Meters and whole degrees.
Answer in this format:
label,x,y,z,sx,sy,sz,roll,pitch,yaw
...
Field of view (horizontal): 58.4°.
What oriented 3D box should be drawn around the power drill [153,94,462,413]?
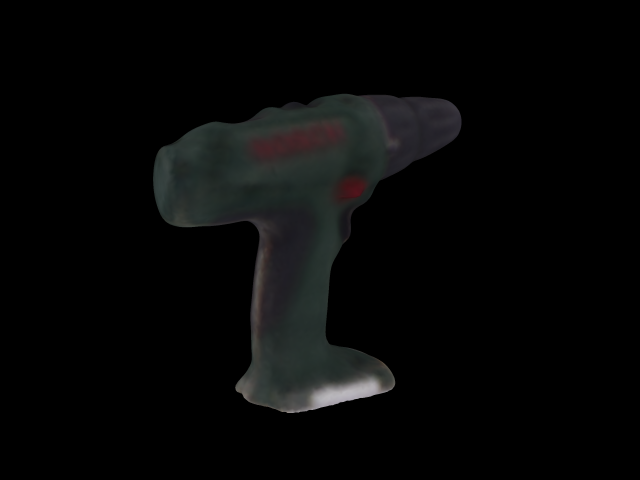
label,x,y,z,sx,sy,sz,roll,pitch,yaw
power drill,0.004,0.001,0.400,0.230,0.208,0.075,-4,7,-29
